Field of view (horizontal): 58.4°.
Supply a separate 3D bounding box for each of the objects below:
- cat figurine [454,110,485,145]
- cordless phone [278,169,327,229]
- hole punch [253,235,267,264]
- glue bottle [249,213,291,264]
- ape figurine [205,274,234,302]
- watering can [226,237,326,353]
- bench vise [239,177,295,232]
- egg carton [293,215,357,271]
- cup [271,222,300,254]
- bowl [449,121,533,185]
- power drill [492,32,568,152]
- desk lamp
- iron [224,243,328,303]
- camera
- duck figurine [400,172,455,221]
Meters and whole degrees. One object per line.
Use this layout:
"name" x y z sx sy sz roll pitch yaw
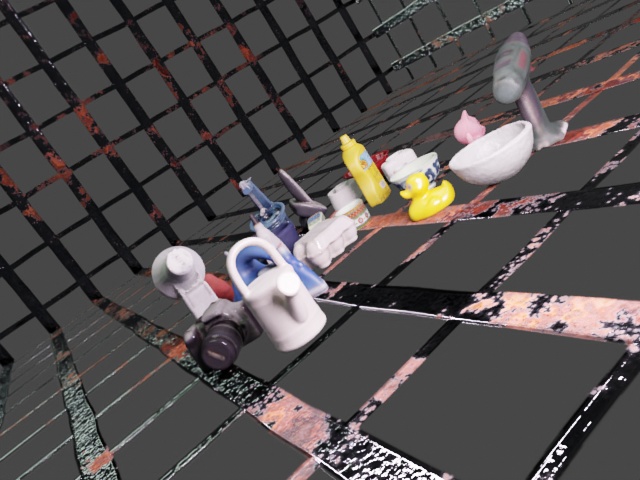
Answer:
"cat figurine" 0.332 -0.225 1.256 0.067 0.118 0.128 -27 15 23
"cordless phone" -0.064 -0.139 1.704 0.094 0.185 0.147 -34 14 -4
"hole punch" -0.156 0.040 1.489 0.108 0.091 0.101 -28 15 19
"glue bottle" -0.113 0.013 1.315 0.037 0.173 0.078 -27 15 22
"ape figurine" -0.258 0.123 1.429 0.076 0.092 0.078 -16 21 49
"watering can" -0.076 0.081 0.950 0.172 0.194 0.101 -20 19 42
"bench vise" -0.169 -0.086 1.682 0.121 0.220 0.207 -34 14 -5
"egg carton" 0.012 0.005 1.283 0.150 0.069 0.107 -42 17 -34
"cup" -0.093 0.021 1.405 0.117 0.095 0.092 -23 17 35
"bowl" 0.336 -0.153 1.091 0.167 0.075 0.167 -31 14 9
"power drill" 0.405 -0.290 1.125 0.075 0.208 0.230 -22 18 37
"desk lamp" -0.273 0.108 1.255 0.118 0.214 0.202 -38 15 -20
"iron" -0.101 0.063 1.181 0.257 0.141 0.119 -17 21 48
"camera" -0.194 0.181 1.065 0.143 0.101 0.137 -30 14 13
"duck figurine" 0.212 -0.098 1.155 0.104 0.086 0.077 -28 15 18
